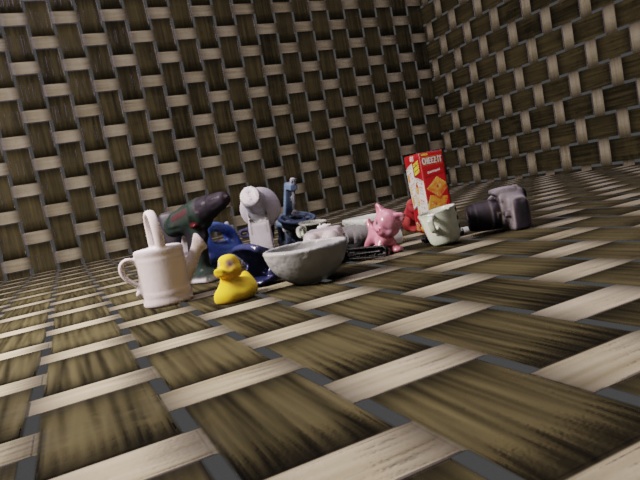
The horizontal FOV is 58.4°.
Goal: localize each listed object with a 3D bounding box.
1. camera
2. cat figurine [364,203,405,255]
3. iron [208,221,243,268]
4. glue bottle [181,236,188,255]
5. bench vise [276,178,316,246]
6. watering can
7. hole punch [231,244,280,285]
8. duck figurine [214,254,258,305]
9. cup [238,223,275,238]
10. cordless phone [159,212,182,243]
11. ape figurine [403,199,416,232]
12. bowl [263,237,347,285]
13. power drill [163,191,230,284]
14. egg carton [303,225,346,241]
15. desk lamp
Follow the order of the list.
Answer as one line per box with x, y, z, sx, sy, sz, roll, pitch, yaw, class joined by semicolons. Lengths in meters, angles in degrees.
0.408;-0.072;1.336;0.136;0.101;0.143;-10;5;4;camera
0.141;-0.026;1.292;0.067;0.118;0.127;-13;6;-26;cat figurine
-0.287;0.009;1.638;0.118;0.141;0.259;-8;6;25;iron
-0.333;0.016;1.487;0.078;0.173;0.037;-10;6;6;glue bottle
-0.103;-0.083;1.829;0.206;0.220;0.122;-5;8;44;bench vise
-0.321;0.032;1.173;0.100;0.194;0.173;-5;8;45;watering can
-0.121;0.045;1.205;0.101;0.091;0.108;-15;7;-41;hole punch
-0.162;0.068;1.069;0.077;0.086;0.105;-8;6;25;duck figurine
-0.196;-0.002;1.828;0.118;0.095;0.091;-12;6;-16;cup
-0.451;0.019;1.623;0.147;0.185;0.094;-11;6;-1;cordless phone
0.272;-0.074;1.675;0.078;0.092;0.076;-12;6;-10;ape figurine
-0.024;0.044;1.106;0.167;0.075;0.167;-10;5;1;bowl
-0.284;-0.003;1.394;0.228;0.208;0.076;-7;7;36;power drill
0.014;0.005;1.472;0.107;0.069;0.150;-10;5;7;egg carton
-0.171;-0.048;1.624;0.118;0.213;0.203;-10;5;4;desk lamp
